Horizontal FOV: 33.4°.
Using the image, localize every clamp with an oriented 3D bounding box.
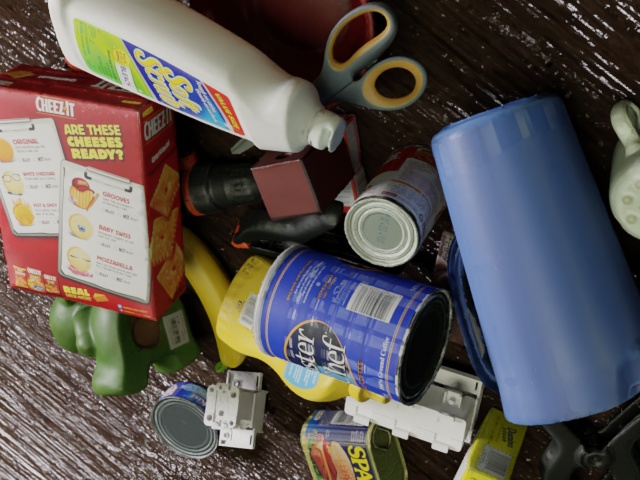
[{"bbox_3d":[0.261,0.186,0.979,0.165,0.036,0.210,-6,123,12],"label":"clamp"},{"bbox_3d":[-0.007,0.001,0.989,0.172,0.039,0.120,1,149,48],"label":"clamp"}]

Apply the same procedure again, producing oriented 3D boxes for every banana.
[{"bbox_3d":[-0.114,0.060,1.095,0.070,0.037,0.198,-5,116,28],"label":"banana"}]

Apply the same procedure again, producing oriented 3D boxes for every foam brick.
[{"bbox_3d":[-0.013,-0.058,0.908,0.053,0.078,0.051,-9,114,30],"label":"foam brick"}]

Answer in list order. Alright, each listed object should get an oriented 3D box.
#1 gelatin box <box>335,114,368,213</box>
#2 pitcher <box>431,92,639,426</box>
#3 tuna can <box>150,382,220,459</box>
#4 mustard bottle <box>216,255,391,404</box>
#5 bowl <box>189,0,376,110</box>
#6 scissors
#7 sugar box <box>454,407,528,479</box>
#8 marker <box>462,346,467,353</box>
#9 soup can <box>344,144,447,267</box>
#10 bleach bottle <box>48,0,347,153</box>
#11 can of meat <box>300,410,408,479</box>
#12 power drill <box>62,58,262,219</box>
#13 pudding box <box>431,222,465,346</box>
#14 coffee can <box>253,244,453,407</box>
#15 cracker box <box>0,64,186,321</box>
[{"bbox_3d":[0.002,-0.070,0.964,0.073,0.030,0.089,2,120,27],"label":"gelatin box"},{"bbox_3d":[0.167,0.016,0.848,0.149,0.145,0.243,-19,91,9],"label":"pitcher"},{"bbox_3d":[-0.145,0.202,1.199,0.086,0.033,0.086,13,123,20],"label":"tuna can"},{"bbox_3d":[-0.008,0.097,1.012,0.192,0.058,0.096,32,103,29],"label":"mustard bottle"},{"bbox_3d":[-0.024,-0.187,0.885,0.162,0.055,0.162,11,126,16],"label":"bowl"},{"bbox_3d":[0.011,-0.109,0.876,0.096,0.016,0.202,38,128,-5],"label":"scissors"},{"bbox_3d":[0.147,0.259,1.053,0.048,0.093,0.176,24,127,11],"label":"sugar box"},{"bbox_3d":[0.181,0.132,1.004,0.121,0.020,0.020,42,128,-2],"label":"marker"},{"bbox_3d":[0.069,-0.030,0.909,0.069,0.102,0.068,13,124,19],"label":"soup can"},{"bbox_3d":[-0.094,-0.139,0.857,0.251,0.068,0.102,26,152,16],"label":"bleach bottle"},{"bbox_3d":[0.035,0.225,1.111,0.084,0.057,0.102,-2,118,30],"label":"can of meat"},{"bbox_3d":[-0.146,-0.107,0.997,0.185,0.057,0.187,-5,115,26],"label":"power drill"},{"bbox_3d":[0.147,0.044,0.954,0.090,0.039,0.113,18,125,16],"label":"pudding box"},{"bbox_3d":[0.029,0.071,0.911,0.140,0.102,0.103,17,125,26],"label":"coffee can"},{"bbox_3d":[-0.213,-0.044,0.985,0.164,0.072,0.214,11,121,18],"label":"cracker box"}]
